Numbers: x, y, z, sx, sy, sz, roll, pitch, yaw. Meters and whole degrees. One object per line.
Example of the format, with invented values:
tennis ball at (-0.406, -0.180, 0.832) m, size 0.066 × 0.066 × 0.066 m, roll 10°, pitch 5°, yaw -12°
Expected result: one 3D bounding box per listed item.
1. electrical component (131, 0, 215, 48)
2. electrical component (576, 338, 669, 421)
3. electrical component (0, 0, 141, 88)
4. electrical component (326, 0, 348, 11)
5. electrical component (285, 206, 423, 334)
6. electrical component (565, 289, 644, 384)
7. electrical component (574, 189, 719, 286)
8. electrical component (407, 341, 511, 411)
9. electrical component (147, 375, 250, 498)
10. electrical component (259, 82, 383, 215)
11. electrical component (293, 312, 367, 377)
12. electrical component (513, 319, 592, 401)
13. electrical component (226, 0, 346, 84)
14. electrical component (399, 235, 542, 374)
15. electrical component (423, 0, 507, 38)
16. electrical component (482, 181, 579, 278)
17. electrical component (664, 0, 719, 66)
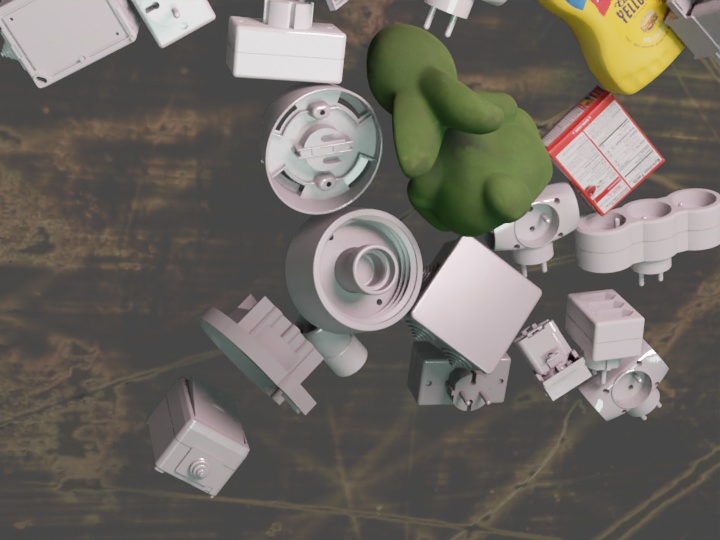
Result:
electrical component at (-0.139, -0.197, 0.768) m, size 0.047 × 0.076 × 0.065 m, roll -29°, pitch 117°, yaw -1°
electrical component at (0.260, 0.114, 1.028) m, size 0.077 × 0.044 × 0.079 m, roll -42°, pitch 116°, yaw 6°
electrical component at (-0.213, -0.178, 0.770) m, size 0.096 × 0.061 × 0.061 m, roll -25°, pitch 117°, yaw 6°
electrical component at (-0.011, -0.261, 0.773) m, size 0.078 × 0.063 × 0.121 m, roll -47°, pitch 125°, yaw -38°
electrical component at (0.000, 0.000, 0.878) m, size 0.108 × 0.060 × 0.108 m, roll 0°, pitch 90°, yaw -26°
electrical component at (0.222, 0.067, 0.985) m, size 0.047 × 0.065 × 0.076 m, roll -6°, pitch 114°, yaw -12°
electrical component at (0.260, -0.020, 0.964) m, size 0.138 × 0.052 × 0.073 m, roll -13°, pitch 116°, yaw -9°
electrical component at (0.094, 0.100, 0.961) m, size 0.083 × 0.075 × 0.047 m, roll 0°, pitch 114°, yaw -15°
electrical component at (-0.135, 0.140, 0.908) m, size 0.062 × 0.096 × 0.061 m, roll 34°, pitch 99°, yaw -25°
electrical component at (-0.031, -0.097, 0.838) m, size 0.099 × 0.064 × 0.099 m, roll -6°, pitch 114°, yaw -15°
electrical component at (-0.023, 0.062, 0.934) m, size 0.044 × 0.044 × 0.065 m, roll -37°, pitch 122°, yaw 3°
electrical component at (0.172, 0.079, 0.975) m, size 0.042 × 0.081 × 0.063 m, roll -34°, pitch 88°, yaw 1°
electrical component at (-0.055, -0.185, 0.812) m, size 0.083 × 0.047 × 0.075 m, roll 1°, pitch 112°, yaw -15°
electrical component at (0.092, 0.030, 0.921) m, size 0.100 × 0.048 × 0.099 m, roll 37°, pitch 76°, yaw -11°
electrical component at (0.074, -0.220, 0.831) m, size 0.077 × 0.043 × 0.079 m, roll 15°, pitch 109°, yaw -20°
electrical component at (0.148, -0.030, 0.935) m, size 0.077 × 0.044 × 0.079 m, roll -15°, pitch 116°, yaw -8°
electrical component at (0.297, -0.231, 0.843) m, size 0.079 × 0.063 × 0.121 m, roll 39°, pitch 68°, yaw -26°
